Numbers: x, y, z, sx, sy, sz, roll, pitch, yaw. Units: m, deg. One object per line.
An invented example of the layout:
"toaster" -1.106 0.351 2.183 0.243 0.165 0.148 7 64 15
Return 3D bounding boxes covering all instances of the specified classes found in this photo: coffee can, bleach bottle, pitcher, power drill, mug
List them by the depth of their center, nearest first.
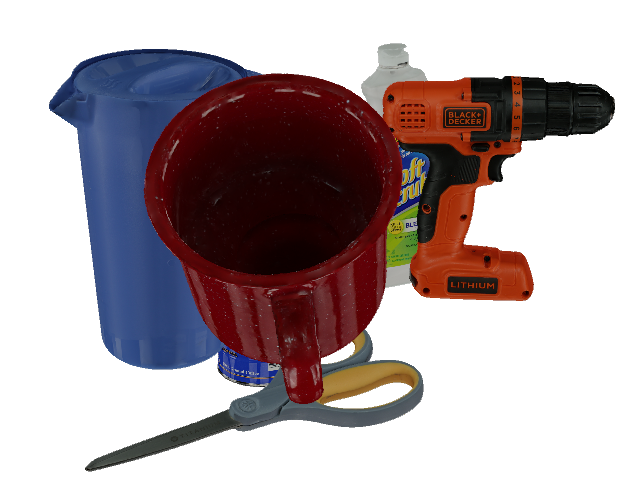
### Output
"mug" -0.013 0.007 0.409 0.093 0.117 0.081 -11 -31 -3
"pitcher" -0.115 -0.025 0.856 0.149 0.243 0.144 11 28 17
"power drill" 0.144 -0.044 0.885 0.184 0.188 0.057 2 22 8
"bleach bottle" 0.074 -0.079 1.121 0.102 0.251 0.068 -11 23 -14
"coffee can" -0.070 0.086 1.251 0.103 0.140 0.103 2 20 -1

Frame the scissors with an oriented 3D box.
"scissors" -0.040 0.089 0.635 0.201 0.016 0.096 -6 34 -11
